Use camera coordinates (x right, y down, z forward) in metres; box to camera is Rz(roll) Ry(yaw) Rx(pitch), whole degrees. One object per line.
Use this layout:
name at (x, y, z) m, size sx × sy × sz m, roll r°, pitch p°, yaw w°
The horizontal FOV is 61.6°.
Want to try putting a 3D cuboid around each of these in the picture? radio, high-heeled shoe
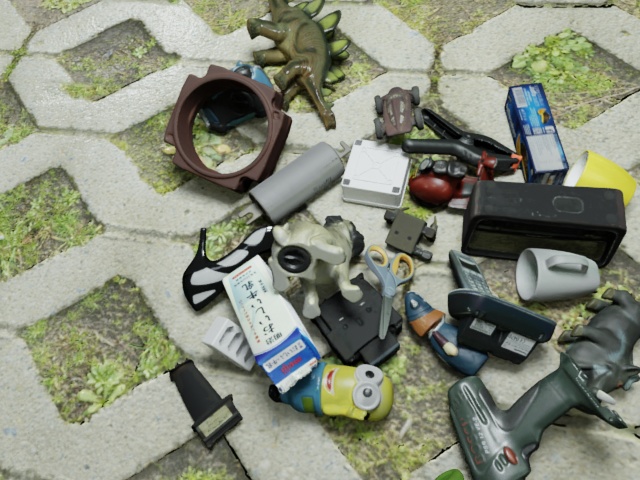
radio at (0.346, -0.025, 0.845) m, size 0.230 × 0.131 × 0.073 m, roll 5°, pitch 61°, yaw 11°
high-heeled shoe at (-0.109, 0.048, 0.920) m, size 0.249 × 0.086 × 0.145 m, roll 0°, pitch 91°, yaw -8°

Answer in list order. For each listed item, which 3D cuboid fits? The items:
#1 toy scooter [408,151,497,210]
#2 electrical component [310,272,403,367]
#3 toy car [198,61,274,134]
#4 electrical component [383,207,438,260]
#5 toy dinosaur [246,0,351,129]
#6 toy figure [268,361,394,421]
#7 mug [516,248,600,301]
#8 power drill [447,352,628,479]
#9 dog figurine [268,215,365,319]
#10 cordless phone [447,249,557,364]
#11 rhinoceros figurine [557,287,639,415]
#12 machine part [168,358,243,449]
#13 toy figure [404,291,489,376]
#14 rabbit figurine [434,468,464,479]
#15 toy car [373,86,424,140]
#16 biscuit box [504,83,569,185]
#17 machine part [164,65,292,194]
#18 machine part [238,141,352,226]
toy scooter at (0.238, -0.102, 0.902) m, size 0.184 × 0.135 × 0.075 m, roll 13°, pitch 66°, yaw 16°
electrical component at (0.063, 0.135, 0.845) m, size 0.115 × 0.058 × 0.134 m, roll -37°, pitch 63°, yaw -10°
toy car at (-0.174, -0.294, 1.095) m, size 0.162 × 0.109 × 0.103 m, roll -27°, pitch 37°, yaw 7°
electrical component at (0.155, -0.016, 0.922) m, size 0.102 × 0.045 × 0.078 m, roll 18°, pitch 93°, yaw 20°
toy dinosaur at (-0.049, -0.429, 1.144) m, size 0.199 × 0.105 × 0.471 m, roll -20°, pitch 70°, yaw -11°
toy figure at (0.018, 0.220, 0.794) m, size 0.180 × 0.089 × 0.082 m, roll -2°, pitch 74°, yaw 18°
mug at (0.372, 0.049, 0.822) m, size 0.107 × 0.109 × 0.081 m, roll 3°, pitch 58°, yaw -5°
power drill at (0.287, 0.263, 0.705) m, size 0.207 × 0.086 × 0.232 m, roll -42°, pitch 52°, yaw 21°
dog figurine at (-0.004, 0.000, 0.838) m, size 0.121 × 0.172 × 0.191 m, roll -15°, pitch 34°, yaw 17°
cordless phone at (0.263, 0.088, 0.828) m, size 0.146 × 0.088 × 0.184 m, roll 21°, pitch 28°, yaw -9°
rhinoceros figurine at (0.410, 0.160, 0.776) m, size 0.112 × 0.073 × 0.190 m, roll 36°, pitch 70°, yaw 12°
machine part at (-0.184, 0.246, 0.834) m, size 0.084 × 0.039 × 0.139 m, roll -44°, pitch 66°, yaw -6°
toy figure at (0.183, 0.141, 0.819) m, size 0.058 × 0.064 × 0.155 m, roll -45°, pitch 67°, yaw -7°
rabbit figurine at (0.116, 0.353, 0.654) m, size 0.159 × 0.170 × 0.121 m, roll -18°, pitch 61°, yaw -1°
toy car at (0.143, -0.241, 0.993) m, size 0.089 × 0.053 × 0.202 m, roll -8°, pitch 29°, yaw 13°
biscuit box at (0.386, -0.188, 0.967) m, size 0.059 × 0.062 × 0.203 m, roll -6°, pitch 61°, yaw 6°
machine part at (-0.169, -0.201, 0.988) m, size 0.201 × 0.087 × 0.201 m, roll 24°, pitch 94°, yaw 7°
machine part at (-0.041, -0.103, 0.976) m, size 0.243 × 0.079 × 0.079 m, roll -36°, pitch 63°, yaw -12°
